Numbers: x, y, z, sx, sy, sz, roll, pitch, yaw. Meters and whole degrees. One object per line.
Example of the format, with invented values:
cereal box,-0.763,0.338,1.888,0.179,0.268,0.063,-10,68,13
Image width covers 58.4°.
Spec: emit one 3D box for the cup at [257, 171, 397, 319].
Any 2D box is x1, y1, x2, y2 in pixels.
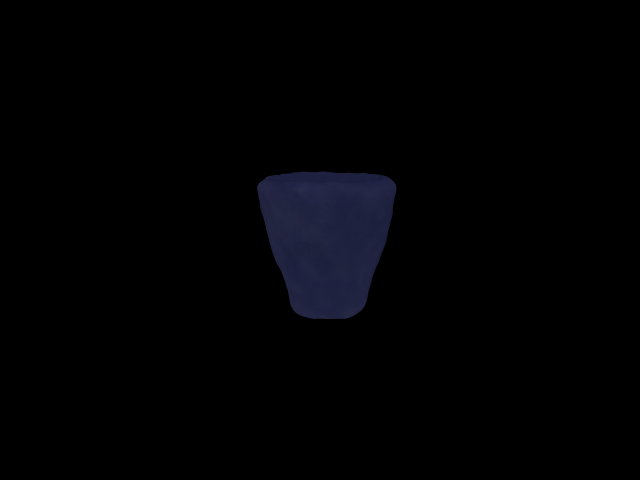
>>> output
cup,0.004,0.001,0.400,0.091,0.095,0.117,-1,11,-3
